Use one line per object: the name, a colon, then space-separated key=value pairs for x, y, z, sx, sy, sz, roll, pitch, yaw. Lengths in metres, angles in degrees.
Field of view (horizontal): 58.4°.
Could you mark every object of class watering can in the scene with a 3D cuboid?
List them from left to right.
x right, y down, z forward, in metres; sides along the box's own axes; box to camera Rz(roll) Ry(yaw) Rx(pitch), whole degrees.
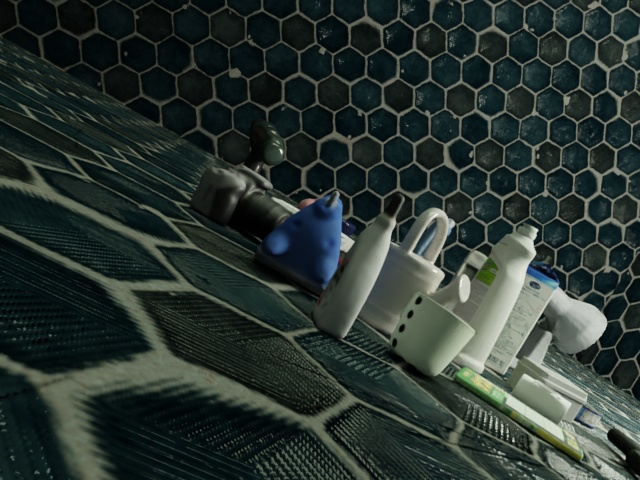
watering can: x=0.140 y=0.046 z=0.847 sx=0.172 sy=0.194 sz=0.101 roll=31 pitch=5 yaw=16

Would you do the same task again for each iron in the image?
iron: x=-0.006 y=-0.010 z=0.865 sx=0.118 sy=0.141 sz=0.258 roll=30 pitch=5 yaw=0

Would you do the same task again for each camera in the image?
camera: x=-0.121 y=-0.063 z=0.976 sx=0.136 sy=0.101 sz=0.143 roll=32 pitch=5 yaw=19

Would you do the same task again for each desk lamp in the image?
desk lamp: x=0.493 y=0.199 z=1.269 sx=0.203 sy=0.213 sz=0.118 roll=30 pitch=5 yaw=-5

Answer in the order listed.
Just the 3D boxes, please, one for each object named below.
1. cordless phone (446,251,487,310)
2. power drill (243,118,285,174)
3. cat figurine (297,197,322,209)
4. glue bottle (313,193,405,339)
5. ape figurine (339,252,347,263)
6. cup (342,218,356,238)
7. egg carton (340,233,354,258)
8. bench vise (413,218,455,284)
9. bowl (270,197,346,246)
cordless phone: x=0.335 y=0.127 z=1.237 sx=0.147 sy=0.185 sz=0.094 roll=31 pitch=5 yaw=14
power drill: x=-0.163 y=-0.185 z=1.354 sx=0.076 sy=0.208 sz=0.229 roll=27 pitch=5 yaw=-29
cat figurine: x=-0.031 y=-0.057 z=1.360 sx=0.067 sy=0.118 sz=0.128 roll=30 pitch=5 yaw=1
glue bottle: x=0.048 y=0.024 z=0.649 sx=0.037 sy=0.173 sz=0.078 roll=29 pitch=5 yaw=-12
ape figurine: x=0.058 y=0.046 z=0.976 sx=0.078 sy=0.092 sz=0.076 roll=28 pitch=5 yaw=-28
cup: x=0.026 y=-0.018 z=1.433 sx=0.092 sy=0.095 sz=0.117 roll=29 pitch=5 yaw=-13
egg carton: x=0.012 y=0.005 z=1.265 sx=0.151 sy=0.069 sz=0.107 roll=28 pitch=5 yaw=-26
bench vise: x=0.223 y=0.041 z=1.251 sx=0.121 sy=0.219 sz=0.208 roll=31 pitch=5 yaw=15
bowl: x=-0.037 y=-0.010 z=1.091 sx=0.167 sy=0.075 sz=0.167 roll=30 pitch=5 yaw=-2
